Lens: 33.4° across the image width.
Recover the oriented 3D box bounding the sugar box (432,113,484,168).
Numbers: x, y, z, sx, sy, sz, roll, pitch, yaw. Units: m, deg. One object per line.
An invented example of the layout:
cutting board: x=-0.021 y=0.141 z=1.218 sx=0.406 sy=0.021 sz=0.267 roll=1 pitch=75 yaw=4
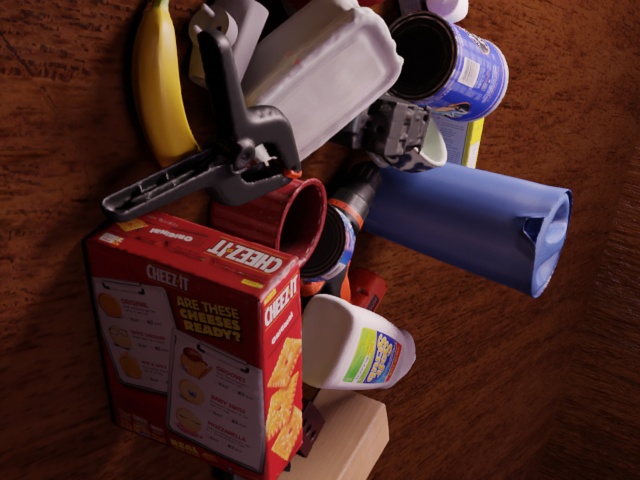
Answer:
sugar box: x=0.160 y=-0.153 z=1.362 sx=0.048 sy=0.093 sz=0.176 roll=-31 pitch=135 yaw=-57

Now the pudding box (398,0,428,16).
pudding box: x=0.127 y=-0.299 z=1.250 sx=0.090 sy=0.039 sz=0.113 roll=-61 pitch=154 yaw=-19

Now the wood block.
wood block: x=0.000 y=0.294 z=1.347 sx=0.205 sy=0.091 sz=0.090 roll=-55 pitch=151 yaw=-34

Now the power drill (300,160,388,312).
power drill: x=0.030 y=0.021 z=1.257 sx=0.184 sy=0.057 sz=0.187 roll=-56 pitch=149 yaw=-24

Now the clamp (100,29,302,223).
clamp: x=-0.072 y=-0.083 z=0.871 sx=0.209 sy=0.036 sz=0.165 roll=1 pitch=123 yaw=-58

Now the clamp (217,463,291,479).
clamp: x=-0.085 y=0.267 z=1.210 sx=0.120 sy=0.039 sz=0.171 roll=-64 pitch=151 yaw=-29

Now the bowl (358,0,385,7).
bowl: x=0.060 y=-0.303 z=1.063 sx=0.161 sy=0.055 sz=0.162 roll=-37 pitch=133 yaw=-54

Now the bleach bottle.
bleach bottle: x=0.055 y=0.125 z=1.248 sx=0.250 sy=0.068 sz=0.102 roll=15 pitch=98 yaw=-62

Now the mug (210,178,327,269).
mug: x=-0.055 y=-0.013 z=1.015 sx=0.093 sy=0.082 sz=0.117 roll=17 pitch=91 yaw=-66

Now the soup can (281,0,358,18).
soup can: x=-0.004 y=-0.232 z=0.983 sx=0.068 sy=0.069 sz=0.102 roll=-62 pitch=155 yaw=-20

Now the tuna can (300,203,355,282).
tuna can: x=-0.007 y=0.001 z=1.123 sx=0.033 sy=0.086 sz=0.086 roll=26 pitch=83 yaw=-67

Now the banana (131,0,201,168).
banana: x=-0.119 y=-0.106 z=0.863 sx=0.069 sy=0.037 sz=0.198 roll=-47 pitch=147 yaw=-37

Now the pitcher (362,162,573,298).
pitcher: x=0.176 y=-0.025 z=1.303 sx=0.144 sy=0.243 sz=0.149 roll=-46 pitch=146 yaw=-43

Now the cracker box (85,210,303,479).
cracker box: x=-0.099 y=0.090 z=0.893 sx=0.072 sy=0.164 sz=0.214 roll=-49 pitch=148 yaw=-45

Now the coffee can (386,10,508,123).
coffee can: x=0.142 y=-0.196 z=1.224 sx=0.140 sy=0.103 sz=0.103 roll=7 pitch=101 yaw=-57

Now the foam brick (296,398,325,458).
foam brick: x=-0.035 y=0.216 z=1.263 sx=0.053 sy=0.051 sz=0.078 roll=-62 pitch=155 yaw=-19
